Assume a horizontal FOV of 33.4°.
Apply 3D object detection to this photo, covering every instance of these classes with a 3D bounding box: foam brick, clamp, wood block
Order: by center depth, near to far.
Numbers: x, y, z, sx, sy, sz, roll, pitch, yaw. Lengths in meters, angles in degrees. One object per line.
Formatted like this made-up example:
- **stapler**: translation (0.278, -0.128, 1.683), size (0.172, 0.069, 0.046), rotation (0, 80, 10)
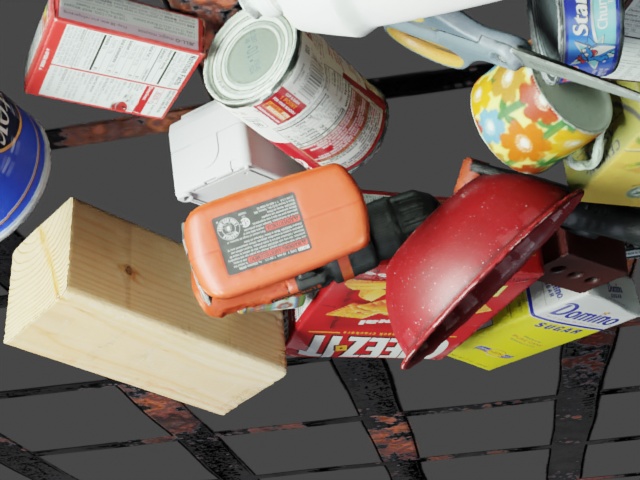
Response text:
- **clamp**: translation (0.198, -0.022, 0.790), size (0.210, 0.036, 0.164), rotation (15, -172, -6)
- **wood block**: translation (-0.134, 0.058, 0.854), size (0.205, 0.091, 0.090), rotation (26, 132, -35)
- **foam brick**: translation (0.206, 0.006, 0.875), size (0.078, 0.051, 0.053), rotation (15, 148, -35)

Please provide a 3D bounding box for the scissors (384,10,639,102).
- **scissors**: translation (0.078, -0.107, 0.534), size (0.096, 0.016, 0.202), rotation (37, 176, -29)

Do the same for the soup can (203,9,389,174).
- **soup can**: translation (-0.012, -0.087, 0.633), size (0.069, 0.068, 0.102), rotation (-18, 150, 27)

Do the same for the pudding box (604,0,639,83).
- **pudding box**: translation (0.201, -0.133, 0.602), size (0.090, 0.039, 0.114), rotation (4, 151, -15)

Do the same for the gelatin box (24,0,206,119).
- **gelatin box**: translation (-0.119, -0.108, 0.619), size (0.089, 0.030, 0.073), rotation (9, 150, -25)

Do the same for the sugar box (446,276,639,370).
- **sugar box**: translation (0.205, 0.074, 1.022), size (0.177, 0.048, 0.093), rotation (-25, 147, 39)

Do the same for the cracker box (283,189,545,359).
- **cracker box**: translation (0.066, 0.038, 0.898), size (0.164, 0.072, 0.214), rotation (4, 154, -15)

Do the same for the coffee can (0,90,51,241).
- **coffee can**: translation (-0.235, -0.065, 0.607), size (0.103, 0.103, 0.140), rotation (-12, 153, 16)

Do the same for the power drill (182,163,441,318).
- **power drill**: translation (-0.005, 0.001, 0.686), size (0.184, 0.057, 0.187), rotation (-21, 171, 1)

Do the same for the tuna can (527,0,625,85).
- **tuna can**: translation (0.131, -0.125, 0.554), size (0.034, 0.086, 0.086), rotation (-8, 154, 3)

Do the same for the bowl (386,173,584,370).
- **bowl**: translation (0.094, 0.009, 0.687), size (0.162, 0.055, 0.162), rotation (-41, 167, -12)

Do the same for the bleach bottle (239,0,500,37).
- **bleach bottle**: translation (0.074, -0.154, 0.493), size (0.251, 0.102, 0.068), rotation (-11, 140, 28)

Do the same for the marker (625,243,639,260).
- **marker**: translation (0.267, 0.008, 0.925), size (0.121, 0.020, 0.020), rotation (-8, 154, 8)
